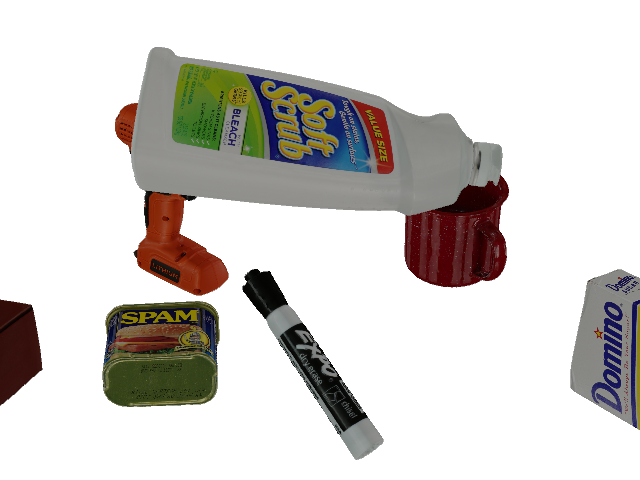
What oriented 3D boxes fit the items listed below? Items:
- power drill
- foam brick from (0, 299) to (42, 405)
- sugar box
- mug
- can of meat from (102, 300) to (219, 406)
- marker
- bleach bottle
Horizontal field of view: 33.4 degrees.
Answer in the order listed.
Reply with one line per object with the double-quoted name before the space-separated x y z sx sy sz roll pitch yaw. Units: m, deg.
"power drill" -0.136 -0.039 1.115 0.185 0.188 0.057 24 36 32
"foam brick" -0.232 0.079 0.714 0.053 0.051 0.078 8 28 23
"sugar box" 0.252 0.096 0.719 0.048 0.093 0.176 -16 30 -37
"mug" 0.122 -0.007 0.929 0.093 0.081 0.117 -20 38 -26
"can of meat" -0.139 0.100 0.932 0.102 0.057 0.084 -2 28 -5
"marker" -0.006 0.066 0.589 0.020 0.121 0.020 -31 -18 -12
"bleach bottle" 0.000 -0.072 0.748 0.251 0.102 0.068 6 -26 1
